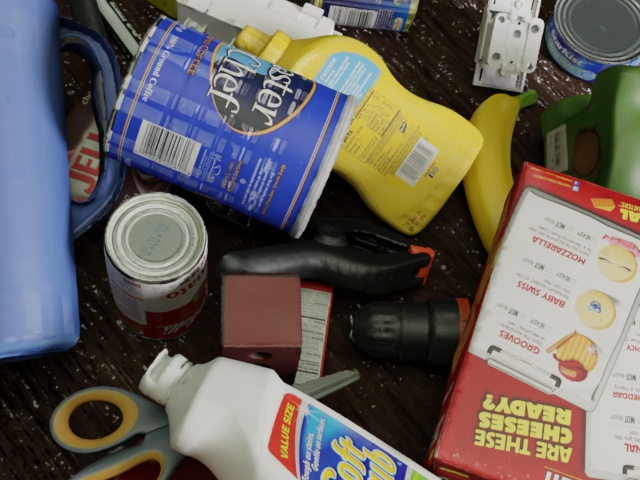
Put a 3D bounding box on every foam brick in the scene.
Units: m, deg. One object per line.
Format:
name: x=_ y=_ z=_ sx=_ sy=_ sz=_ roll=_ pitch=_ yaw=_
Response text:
foam brick: x=-0.041 y=0.059 z=0.694 sx=0.053 sy=0.078 sz=0.051 roll=0 pitch=65 yaw=-5

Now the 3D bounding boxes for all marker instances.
marker: x=-0.150 y=-0.155 z=0.854 sx=0.020 sy=0.020 sz=0.121 roll=-30 pitch=71 yaw=-18

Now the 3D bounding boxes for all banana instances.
banana: x=0.143 y=-0.040 z=0.817 sx=0.069 sy=0.037 sz=0.198 roll=3 pitch=64 yaw=-4

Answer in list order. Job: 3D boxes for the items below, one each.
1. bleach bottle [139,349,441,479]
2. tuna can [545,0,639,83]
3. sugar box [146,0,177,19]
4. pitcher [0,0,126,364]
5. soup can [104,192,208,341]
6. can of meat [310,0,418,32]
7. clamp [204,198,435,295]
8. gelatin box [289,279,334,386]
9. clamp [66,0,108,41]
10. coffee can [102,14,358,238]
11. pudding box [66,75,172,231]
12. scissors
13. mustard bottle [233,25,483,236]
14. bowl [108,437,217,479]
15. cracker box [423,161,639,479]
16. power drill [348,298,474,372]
bleach bottle: x=0.001 y=0.149 z=0.617 sx=0.251 sy=0.068 sz=0.102 roll=33 pitch=41 yaw=5
tuna can: x=0.233 y=-0.174 z=0.893 sx=0.086 sy=0.034 sz=0.086 roll=2 pitch=64 yaw=-5
sugar box: x=-0.082 y=-0.275 z=0.879 sx=0.048 sy=0.093 sz=0.176 roll=32 pitch=65 yaw=10
pitcher: x=-0.217 y=-0.041 z=0.711 sx=0.149 sy=0.145 sz=0.243 roll=-10 pitch=83 yaw=15
soup can: x=-0.110 y=0.019 z=0.728 sx=0.068 sy=0.102 sz=0.068 roll=2 pitch=63 yaw=-5
can of meat: x=0.037 y=-0.224 z=0.887 sx=0.084 sy=0.057 sz=0.102 roll=6 pitch=63 yaw=-5
clamp: x=-0.005 y=0.001 z=0.768 sx=0.171 sy=0.039 sz=0.120 roll=7 pitch=34 yaw=-24
gelatin box: x=-0.032 y=0.069 z=0.751 sx=0.073 sy=0.030 sz=0.089 roll=10 pitch=64 yaw=-3
clamp: x=-0.224 y=-0.220 z=0.862 sx=0.165 sy=0.036 sz=0.210 roll=3 pitch=57 yaw=12
coffee can: x=-0.059 y=-0.075 z=0.709 sx=0.140 sy=0.103 sz=0.102 roll=23 pitch=64 yaw=-3
pudding box: x=-0.151 y=-0.064 z=0.798 sx=0.090 sy=0.039 sz=0.113 roll=25 pitch=65 yaw=7
scissors: x=-0.082 y=0.105 z=0.677 sx=0.201 sy=0.016 sz=0.096 roll=-32 pitch=67 yaw=-19
mustard bottle: x=0.019 y=-0.093 z=0.784 sx=0.191 sy=0.058 sz=0.096 roll=36 pitch=92 yaw=-9
bowl: x=-0.057 y=0.187 z=0.674 sx=0.162 sy=0.055 sz=0.162 roll=1 pitch=61 yaw=-3
cracker box: x=0.173 y=0.075 z=0.680 sx=0.164 sy=0.072 sz=0.213 roll=19 pitch=66 yaw=6
power drill: x=0.109 y=0.128 z=0.721 sx=0.184 sy=0.057 sz=0.187 roll=3 pitch=65 yaw=-1
